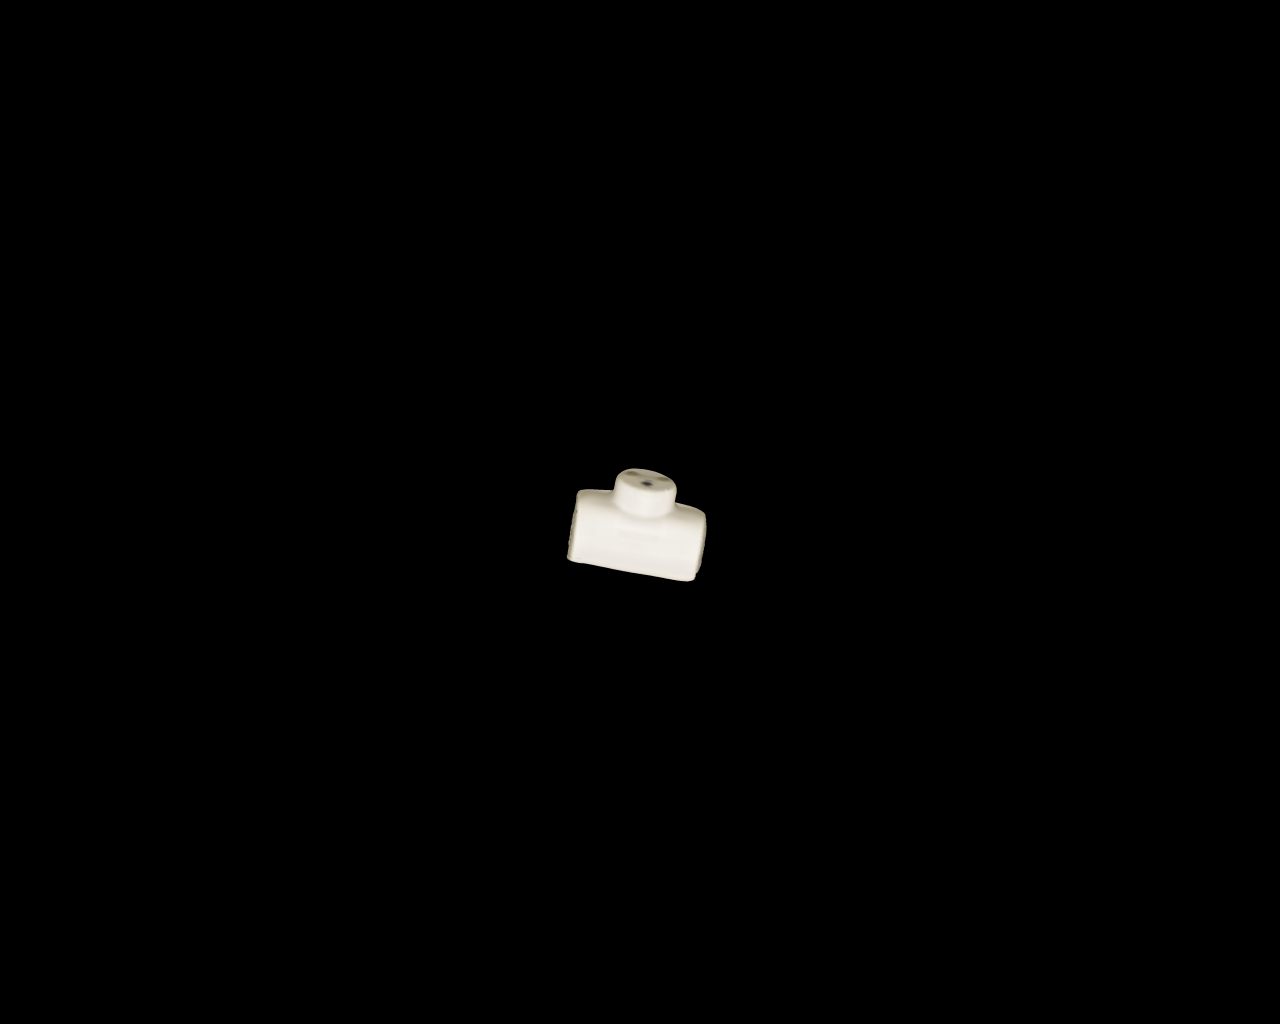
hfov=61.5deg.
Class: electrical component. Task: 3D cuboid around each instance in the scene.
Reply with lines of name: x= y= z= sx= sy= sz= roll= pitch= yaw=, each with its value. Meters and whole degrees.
electrical component: x=0.001 y=-0.003 z=0.650 sx=0.077 sy=0.079 sz=0.043 roll=10 pitch=20 yaw=-3
